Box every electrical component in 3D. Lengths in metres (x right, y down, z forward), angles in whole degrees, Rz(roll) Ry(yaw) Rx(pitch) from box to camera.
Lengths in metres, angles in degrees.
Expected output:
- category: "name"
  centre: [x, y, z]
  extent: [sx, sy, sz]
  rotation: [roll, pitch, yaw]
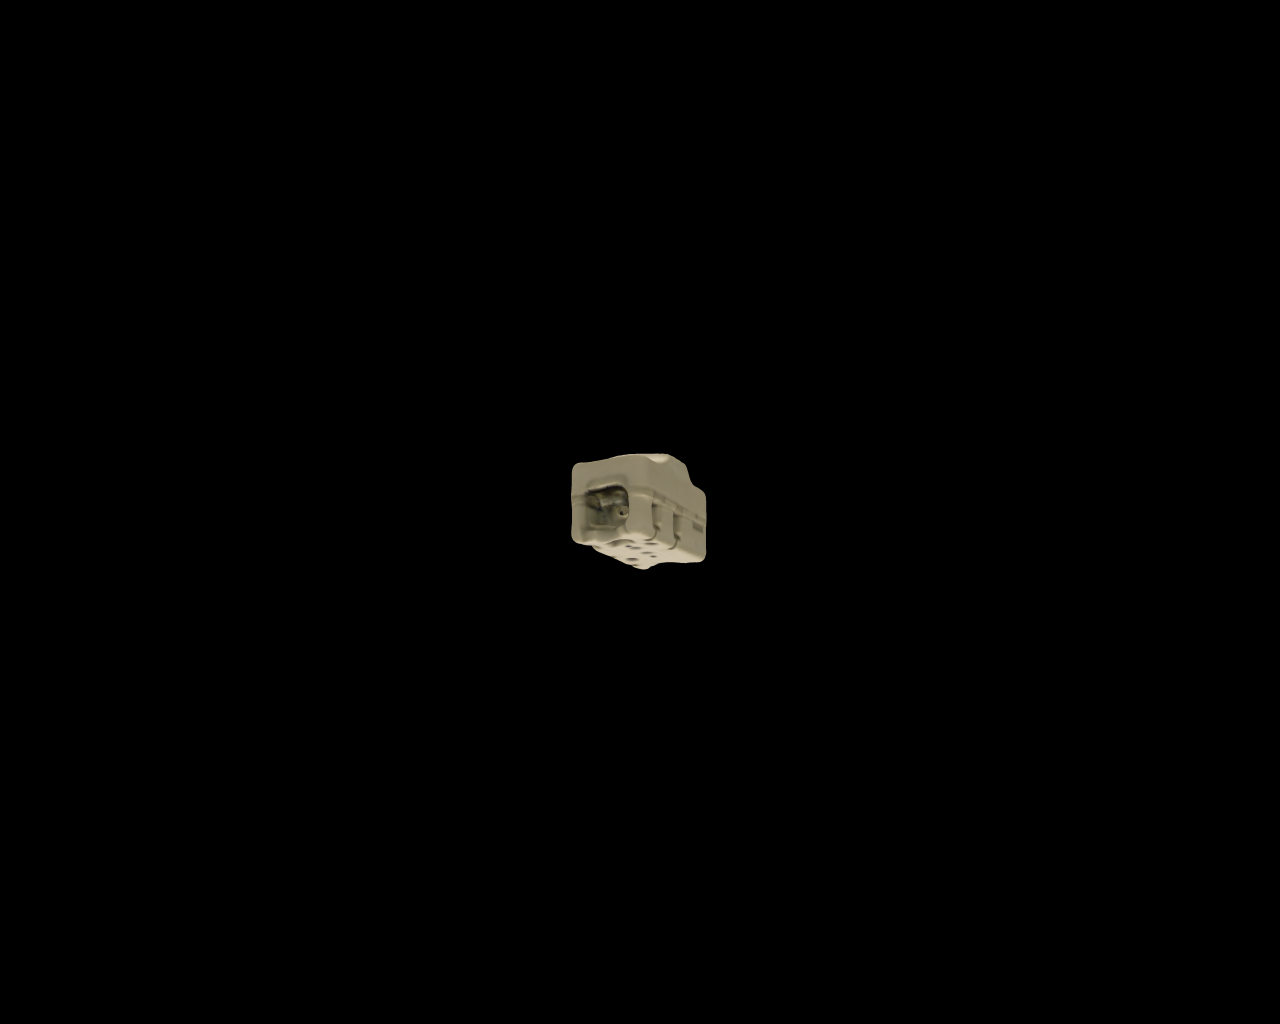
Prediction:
- category: "electrical component"
  centre: [0.001, -0.003, 0.650]
  extent: [0.050, 0.056, 0.089]
  rotation: [-8, -18, 27]
